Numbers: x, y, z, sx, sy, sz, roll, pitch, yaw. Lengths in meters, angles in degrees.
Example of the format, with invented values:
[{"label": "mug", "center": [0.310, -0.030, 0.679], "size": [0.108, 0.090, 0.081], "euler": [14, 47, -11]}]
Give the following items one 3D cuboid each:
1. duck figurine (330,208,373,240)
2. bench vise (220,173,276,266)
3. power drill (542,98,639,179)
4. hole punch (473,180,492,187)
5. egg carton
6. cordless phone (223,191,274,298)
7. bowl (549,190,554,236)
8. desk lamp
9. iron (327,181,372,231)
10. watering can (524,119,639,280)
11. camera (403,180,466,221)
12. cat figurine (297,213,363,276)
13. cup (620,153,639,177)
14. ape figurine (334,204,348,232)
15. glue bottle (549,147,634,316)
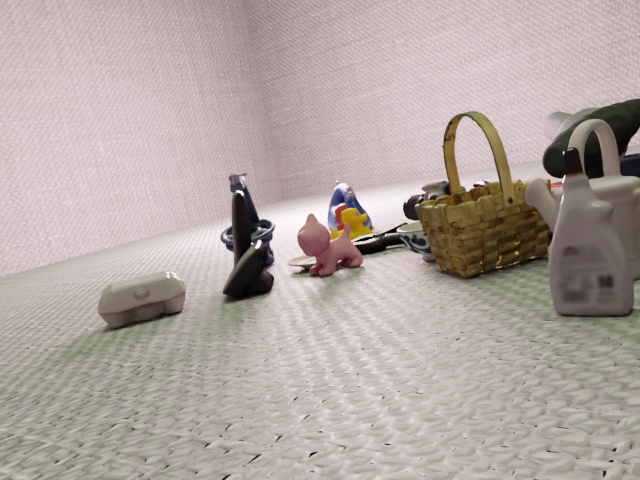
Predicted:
[{"label": "duck figurine", "center": [0.072, -0.032, 1.370], "size": [0.104, 0.086, 0.077], "euler": [-12, 8, -5]}, {"label": "bench vise", "center": [-0.167, -0.038, 1.257], "size": [0.122, 0.220, 0.207], "euler": [-13, 8, -14]}, {"label": "power drill", "center": [0.427, -0.095, 0.851], "size": [0.230, 0.208, 0.075], "euler": [-16, 9, -31]}, {"label": "hole punch", "center": [0.427, -0.106, 1.371], "size": [0.101, 0.091, 0.108], "euler": [-12, 8, -4]}, {"label": "egg carton", "center": [-0.312, 0.103, 1.010], "size": [0.150, 0.069, 0.107], "euler": [-14, 8, -16]}, {"label": "cordless phone", "center": [-0.146, 0.005, 1.048], "size": [0.094, 0.185, 0.147], "euler": [-12, 8, -5]}, {"label": "bowl", "center": [0.371, -0.039, 1.026], "size": [0.167, 0.075, 0.167], "euler": [-11, 8, 2]}, {"label": "desk lamp", "center": [0.488, -0.143, 1.089], "size": [0.118, 0.213, 0.203], "euler": [-11, 8, -1]}, {"label": "iron", "center": [0.081, -0.097, 1.616], "size": [0.119, 0.141, 0.258], "euler": [-12, 8, -8]}, {"label": "watering can", "center": [0.336, -0.050, 0.711], "size": [0.172, 0.194, 0.101], "euler": [-6, 10, 36]}, {"label": "camera", "center": [0.293, -0.100, 1.487], "size": [0.136, 0.101, 0.144], "euler": [-4, 10, 41]}, {"label": "cat figurine", "center": [0.010, 0.004, 1.079], "size": [0.128, 0.118, 0.067], "euler": [-15, 9, -28]}, {"label": "cup", "center": [0.657, -0.133, 1.216], "size": [0.091, 0.095, 0.117], "euler": [-12, 8, -3]}, {"label": "ape figurine", "center": [0.062, -0.045, 1.458], "size": [0.076, 0.092, 0.078], "euler": [-7, 9, 27]}, {"label": "glue bottle", "center": [0.269, -0.009, 0.586], "size": [0.077, 0.173, 0.037], "euler": [-5, 10, 39]}]
